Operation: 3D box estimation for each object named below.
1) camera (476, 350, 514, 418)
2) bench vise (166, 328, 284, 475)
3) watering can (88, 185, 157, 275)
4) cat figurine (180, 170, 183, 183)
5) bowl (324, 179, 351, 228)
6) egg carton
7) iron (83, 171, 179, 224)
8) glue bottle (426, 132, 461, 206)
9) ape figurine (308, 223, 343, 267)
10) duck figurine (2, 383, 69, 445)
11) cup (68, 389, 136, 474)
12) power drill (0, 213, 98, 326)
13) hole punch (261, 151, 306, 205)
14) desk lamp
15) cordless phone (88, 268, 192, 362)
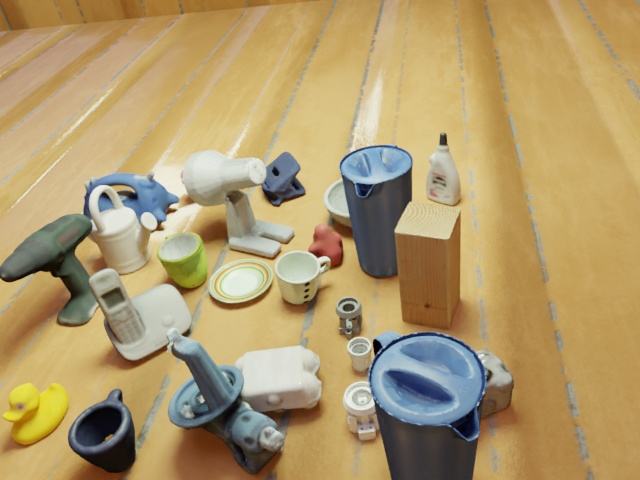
[{"bbox_3d":[0.201,0.202,0.874,0.143,0.101,0.136,-18,38,-10],"label":"camera"},{"bbox_3d":[-0.137,0.220,0.826,0.206,0.220,0.121,6,40,20],"label":"bench vise"},{"bbox_3d":[-0.435,-0.031,1.236,0.173,0.194,0.100,-12,38,-3],"label":"watering can"},{"bbox_3d":[-0.293,-0.158,1.431,0.128,0.118,0.067,-33,43,-27],"label":"cat figurine"},{"bbox_3d":[0.094,-0.075,1.275,0.167,0.075,0.167,-6,38,5],"label":"bowl"},{"bbox_3d":[-0.071,0.230,0.924,0.150,0.069,0.107,-8,37,2],"label":"egg carton"},{"bbox_3d":[-0.484,-0.104,1.385,0.257,0.142,0.118,1,39,13],"label":"iron"},{"bbox_3d":[0.271,-0.160,1.265,0.077,0.173,0.037,18,46,32],"label":"glue bottle"},{"bbox_3d":[0.011,0.004,1.177,0.078,0.092,0.076,-17,38,-10],"label":"ape figurine"},{"bbox_3d":[-0.473,0.271,0.945,0.077,0.086,0.105,13,43,27],"label":"duck figurine"},{"bbox_3d":[-0.315,0.297,0.870,0.091,0.095,0.117,-5,38,7],"label":"cup"},{"bbox_3d":[-0.506,0.064,1.118,0.075,0.209,0.229,0,39,13],"label":"power drill"},{"bbox_3d":[-0.097,-0.153,1.404,0.101,0.091,0.108,-21,39,-14],"label":"hole punch"},{"bbox_3d":[-0.175,-0.089,1.238,0.202,0.214,0.118,12,42,26],"label":"desk lamp"},{"bbox_3d":[-0.324,0.114,1.033,0.148,0.185,0.093,-32,43,-26],"label":"cordless phone"}]
